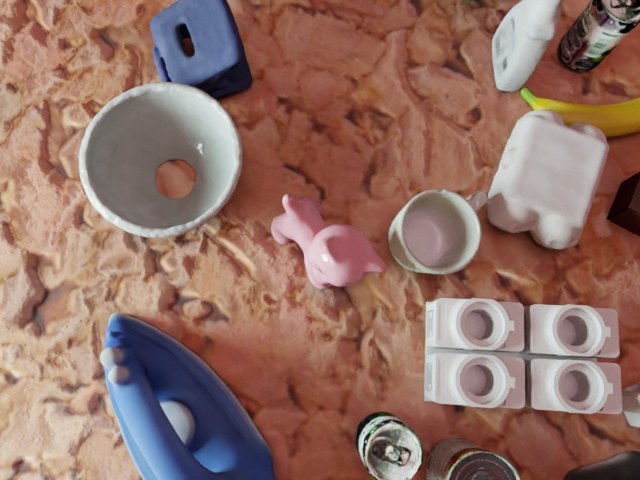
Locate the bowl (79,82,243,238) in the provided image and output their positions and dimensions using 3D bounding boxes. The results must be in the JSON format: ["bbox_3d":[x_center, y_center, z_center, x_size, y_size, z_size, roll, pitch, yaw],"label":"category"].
[{"bbox_3d":[-0.162,-0.078,0.616,0.167,0.075,0.167,0,78,-2],"label":"bowl"}]

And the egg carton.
[{"bbox_3d":[0.248,-0.068,0.629,0.107,0.069,0.150,21,78,3],"label":"egg carton"}]

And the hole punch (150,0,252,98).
[{"bbox_3d":[-0.135,-0.213,0.637,0.101,0.091,0.108,-20,79,-6],"label":"hole punch"}]

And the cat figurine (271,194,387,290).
[{"bbox_3d":[0.005,0.002,0.582,0.067,0.118,0.127,-41,82,-9],"label":"cat figurine"}]

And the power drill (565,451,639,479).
[{"bbox_3d":[0.311,0.243,0.494,0.229,0.208,0.075,-17,79,-5],"label":"power drill"}]

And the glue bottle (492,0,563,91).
[{"bbox_3d":[0.228,-0.230,0.609,0.037,0.173,0.078,0,78,-1],"label":"glue bottle"}]

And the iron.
[{"bbox_3d":[-0.144,0.169,0.530,0.119,0.141,0.258,-36,81,-8],"label":"iron"}]
